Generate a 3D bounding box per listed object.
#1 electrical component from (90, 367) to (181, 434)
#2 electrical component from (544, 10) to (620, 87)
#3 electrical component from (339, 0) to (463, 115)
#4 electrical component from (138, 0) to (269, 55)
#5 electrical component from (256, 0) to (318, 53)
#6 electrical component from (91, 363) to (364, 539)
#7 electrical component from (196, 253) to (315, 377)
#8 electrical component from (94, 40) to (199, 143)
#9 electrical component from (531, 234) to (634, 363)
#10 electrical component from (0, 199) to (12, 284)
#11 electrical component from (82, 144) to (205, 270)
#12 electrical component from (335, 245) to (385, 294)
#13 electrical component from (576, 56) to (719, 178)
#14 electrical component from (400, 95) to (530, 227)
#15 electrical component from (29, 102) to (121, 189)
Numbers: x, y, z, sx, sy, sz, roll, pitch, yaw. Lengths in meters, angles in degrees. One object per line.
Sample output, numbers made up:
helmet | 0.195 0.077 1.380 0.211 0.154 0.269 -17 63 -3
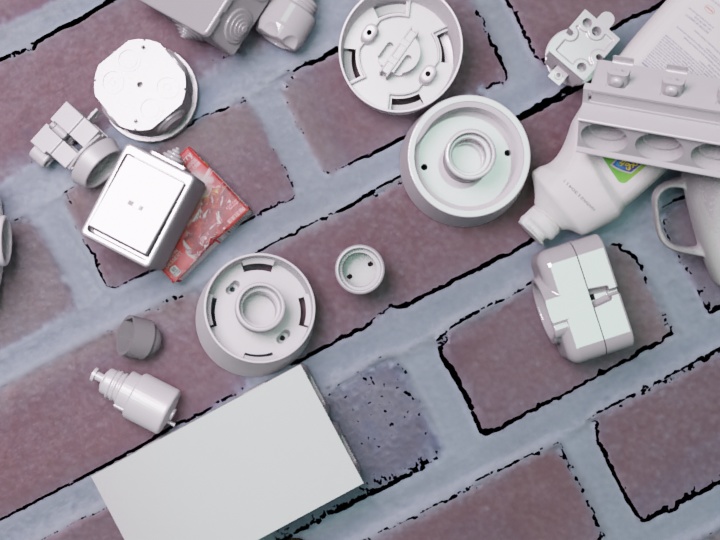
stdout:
electrical component | -0.185 0.103 0.883 0.078 0.040 0.040 27 89 1
electrical component | 0.178 -0.178 0.880 0.048 0.055 0.066 41 89 1
electrical component | 0.032 -0.176 0.876 0.099 0.064 0.099 0 89 1
electrical component | -0.120 -0.232 0.871 0.100 0.048 0.099 33 90 28
electrical component | -0.055 -0.215 0.888 0.043 0.043 0.062 30 88 1
electrical component | -0.104 0.165 0.872 0.186 0.060 0.105 -28 89 0
electrical component | -0.085 0.036 0.885 0.099 0.064 0.099 2 79 -9
electrical component | -0.176 -0.147 0.883 0.080 0.051 0.080 0 89 0
electrical component | 0.177 0.025 0.877 0.059 0.053 0.095 -18 89 0
electrical component | -0.312 -0.023 0.856 0.060 0.108 0.108 0 89 -6
electrical component | -0.167 -0.055 0.845 0.062 0.061 0.096 27 89 2
electrical component | 0.000 0.000 0.882 0.040 0.046 0.040 0 89 0
electrical component | 0.230 -0.115 0.807 0.121 0.078 0.063 13 66 15
electrical component | 0.087 -0.091 0.876 0.108 0.060 0.108 0 89 0
electrical component | -0.230 -0.100 0.886 0.055 0.048 0.066 42 89 8
